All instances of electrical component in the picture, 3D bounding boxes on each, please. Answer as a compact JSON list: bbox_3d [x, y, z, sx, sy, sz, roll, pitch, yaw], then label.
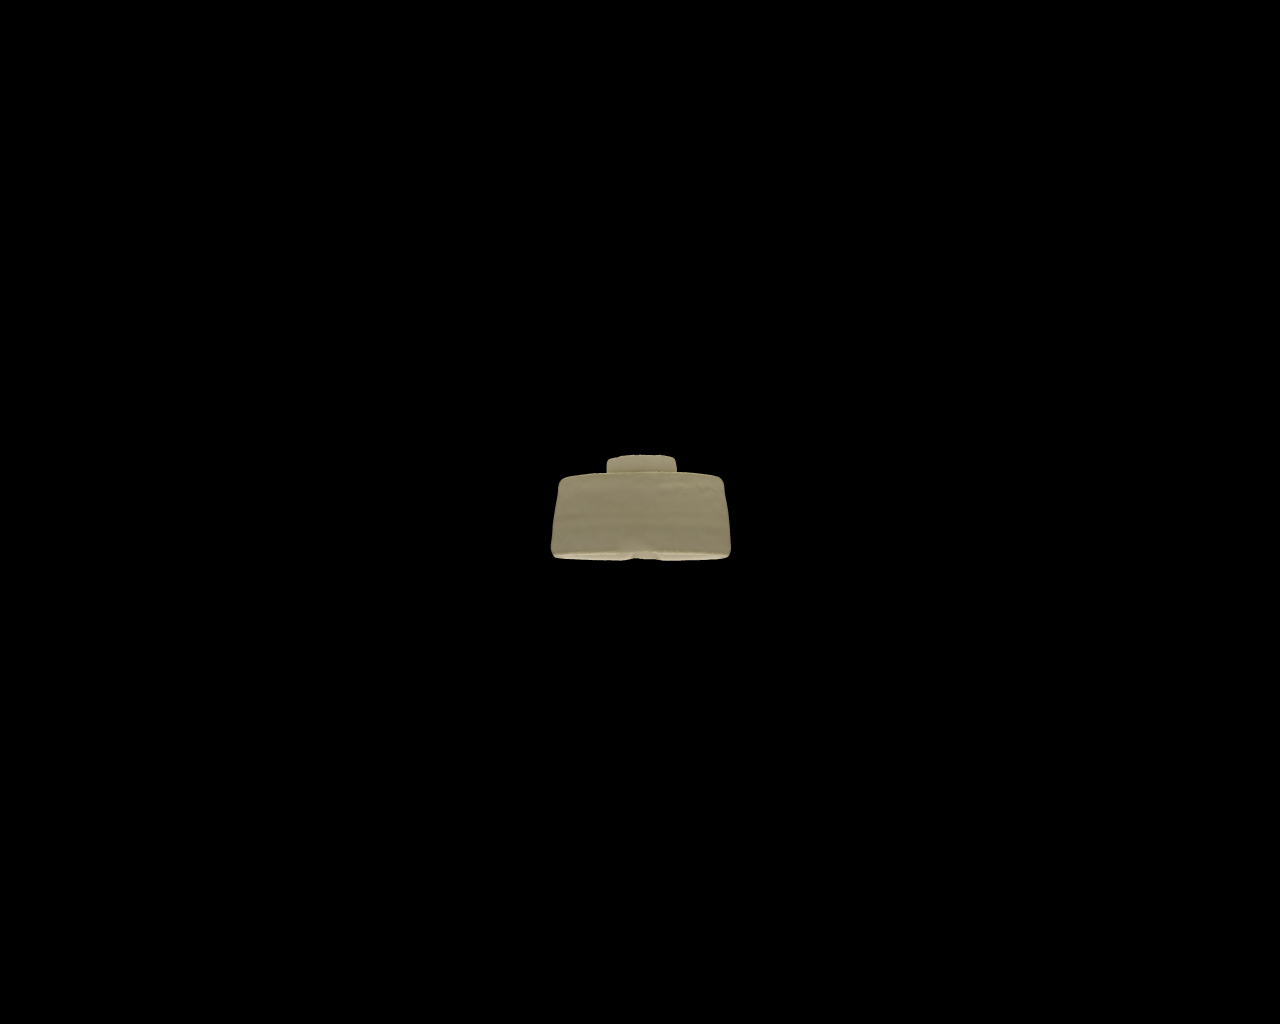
[{"bbox_3d":[0.001,-0.003,0.650,0.108,0.060,0.108,0,-4,0],"label":"electrical component"}]
